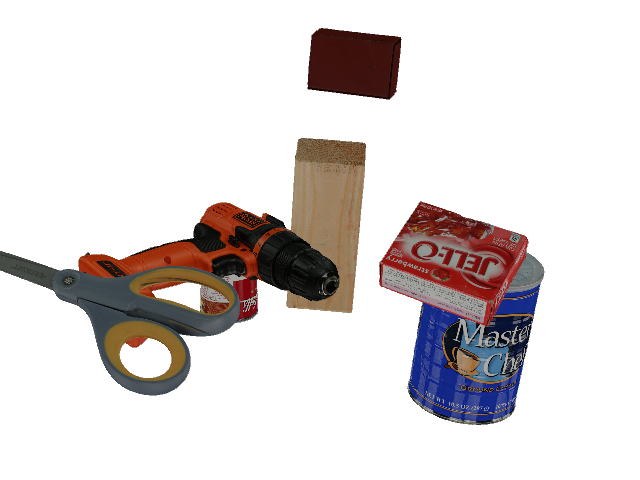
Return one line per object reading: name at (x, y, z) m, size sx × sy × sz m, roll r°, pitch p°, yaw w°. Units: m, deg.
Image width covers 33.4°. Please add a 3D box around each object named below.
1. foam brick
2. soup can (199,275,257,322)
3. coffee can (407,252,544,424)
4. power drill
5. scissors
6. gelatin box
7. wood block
foam brick at (0.031, -0.161, 0.971) m, size 0.078 × 0.051 × 0.053 m, roll 9°, pitch 19°, yaw 9°
soup can at (-0.107, 0.036, 1.234) m, size 0.068 × 0.102 × 0.068 m, roll 0°, pitch 19°, yaw 0°
coffee can at (0.140, 0.081, 0.975) m, size 0.103 × 0.140 × 0.103 m, roll 6°, pitch 23°, yaw -3°
power drill at (-0.100, 0.031, 0.931) m, size 0.187 × 0.057 × 0.185 m, roll -19°, pitch 28°, yaw -33°
scissors at (-0.149, 0.043, 0.641) m, size 0.202 × 0.096 × 0.016 m, roll 5°, pitch -40°, yaw 10°
gelatin box at (0.098, 0.015, 0.783) m, size 0.089 × 0.030 × 0.073 m, roll 20°, pitch 49°, yaw 20°
wood block at (0.007, -0.020, 1.394) m, size 0.090 × 0.206 × 0.091 m, roll 5°, pitch 25°, yaw 0°
